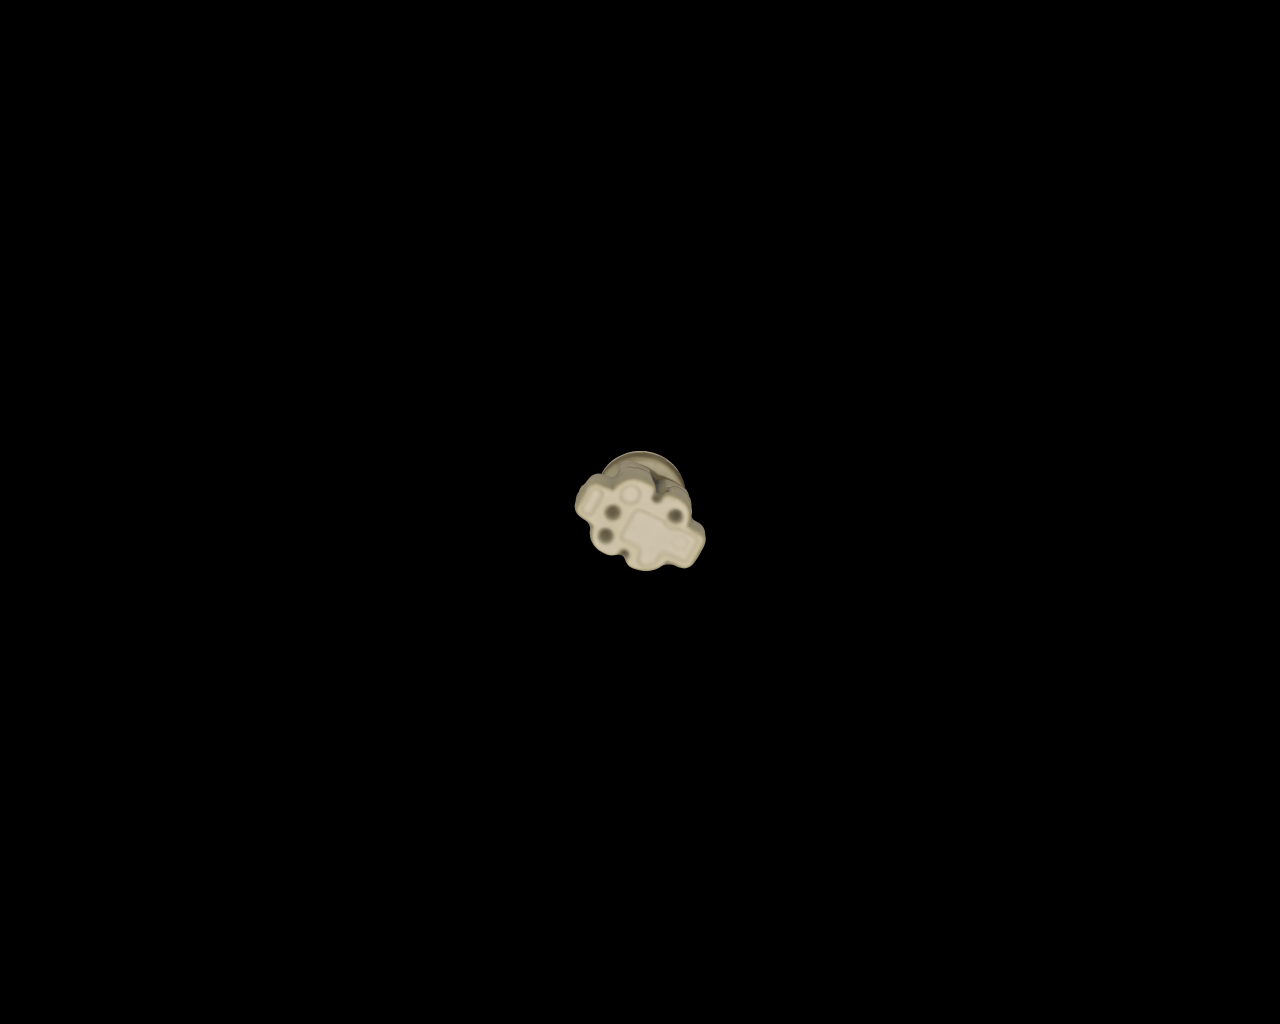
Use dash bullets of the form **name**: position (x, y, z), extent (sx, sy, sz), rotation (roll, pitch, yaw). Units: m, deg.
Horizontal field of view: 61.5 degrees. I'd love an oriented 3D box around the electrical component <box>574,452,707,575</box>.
- **electrical component**: position (0.001, -0.003, 0.650), extent (0.078, 0.058, 0.057), rotation (26, 21, -11)
